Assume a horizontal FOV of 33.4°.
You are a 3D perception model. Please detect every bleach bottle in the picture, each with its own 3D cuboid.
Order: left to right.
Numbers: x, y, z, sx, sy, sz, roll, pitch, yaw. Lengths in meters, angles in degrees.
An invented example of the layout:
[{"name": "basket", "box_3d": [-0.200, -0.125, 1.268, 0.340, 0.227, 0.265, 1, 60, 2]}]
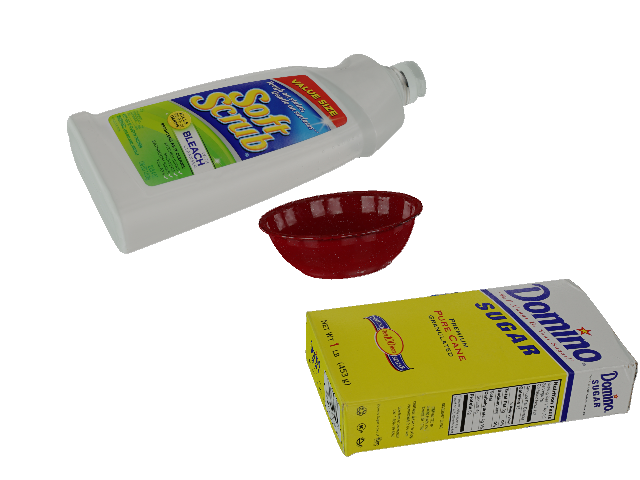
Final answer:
[{"name": "bleach bottle", "box_3d": [-0.043, -0.080, 0.758, 0.250, 0.103, 0.068, -23, -25, -17]}]

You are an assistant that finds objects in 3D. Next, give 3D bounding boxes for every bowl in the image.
[{"name": "bowl", "box_3d": [0.023, -0.003, 1.047, 0.162, 0.055, 0.162, -7, 16, 2]}]

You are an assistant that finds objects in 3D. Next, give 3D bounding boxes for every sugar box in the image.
[{"name": "sugar box", "box_3d": [0.086, 0.071, 0.636, 0.176, 0.048, 0.093, -9, 34, -10]}]

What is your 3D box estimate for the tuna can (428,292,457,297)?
[{"name": "tuna can", "box_3d": [0.150, 0.105, 1.271, 0.034, 0.086, 0.086, -7, -3, 21]}]
